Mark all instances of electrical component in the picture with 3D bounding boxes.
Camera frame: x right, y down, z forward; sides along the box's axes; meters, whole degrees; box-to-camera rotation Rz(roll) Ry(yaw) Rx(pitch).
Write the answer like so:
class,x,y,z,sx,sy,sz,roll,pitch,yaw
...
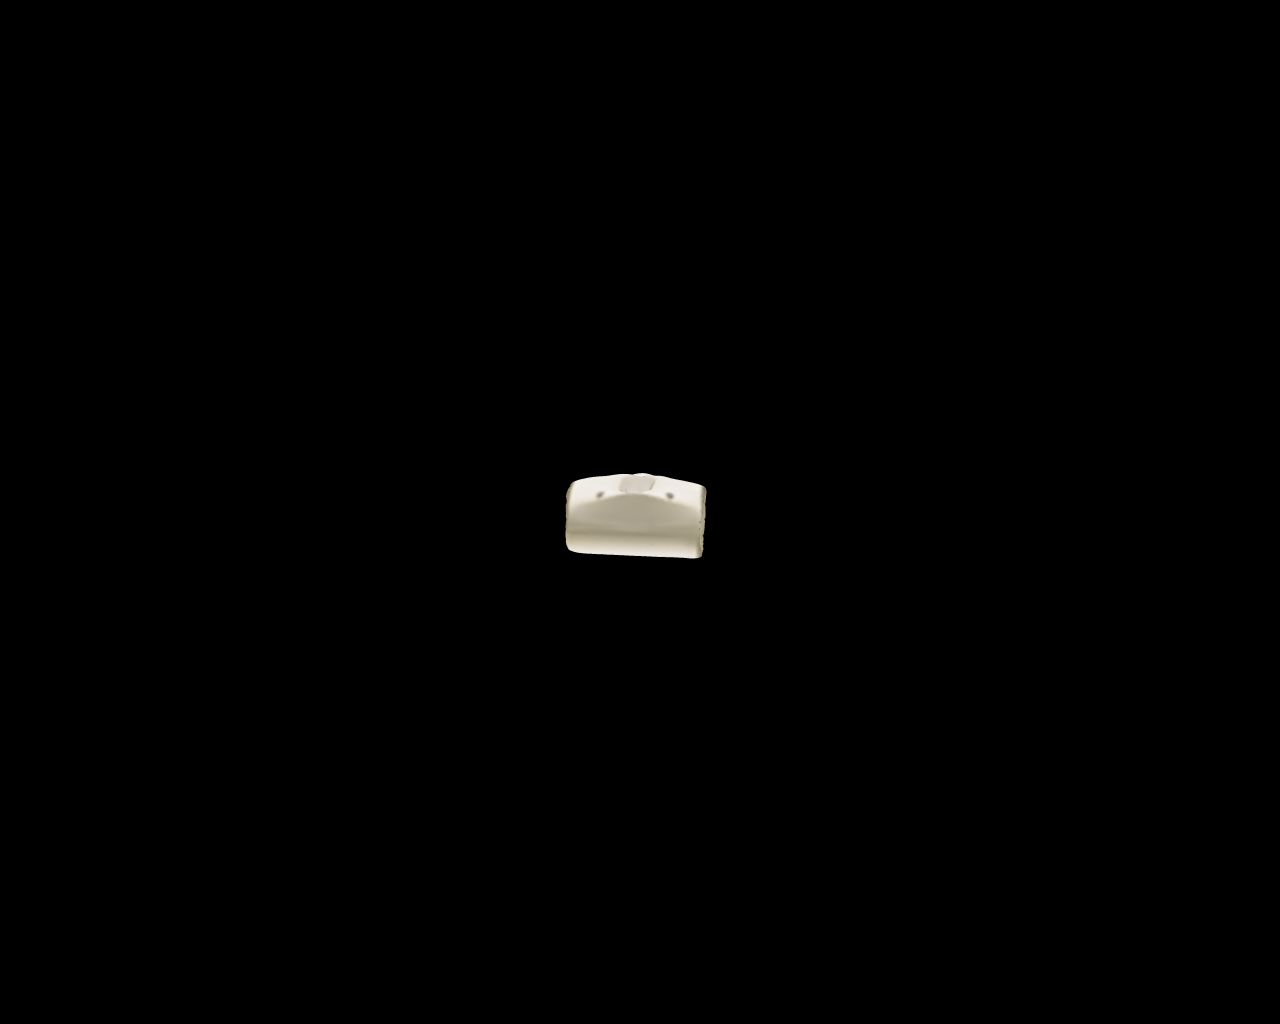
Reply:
class,x,y,z,sx,sy,sz,roll,pitch,yaw
electrical component,0.001,-0.003,0.650,0.077,0.043,0.079,3,20,7
